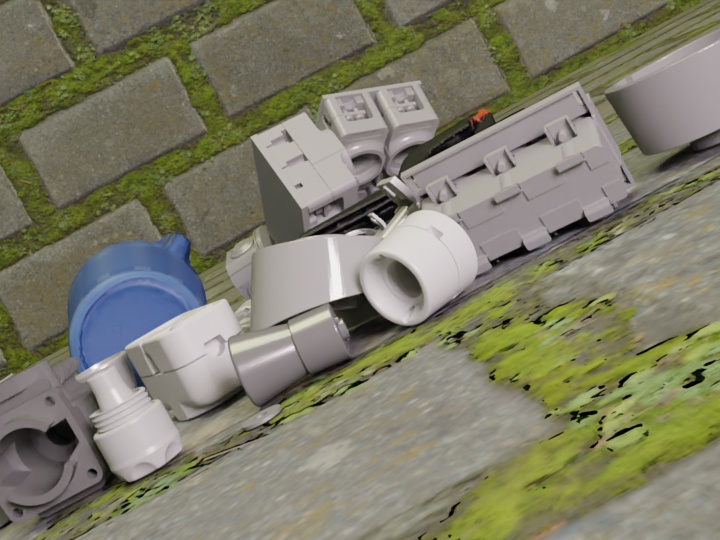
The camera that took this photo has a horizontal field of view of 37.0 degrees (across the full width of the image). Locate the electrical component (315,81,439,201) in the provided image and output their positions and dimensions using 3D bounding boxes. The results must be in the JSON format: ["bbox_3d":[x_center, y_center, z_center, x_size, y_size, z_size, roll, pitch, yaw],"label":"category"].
[{"bbox_3d":[0.004,-0.099,1.098,0.105,0.060,0.186,-13,-31,-22],"label":"electrical component"}]

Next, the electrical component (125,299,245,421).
[{"bbox_3d":[-0.111,0.062,0.723,0.054,0.059,0.095,-32,7,-30],"label":"electrical component"}]

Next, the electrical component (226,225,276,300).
[{"bbox_3d":[-0.092,0.000,1.064,0.051,0.080,0.080,-33,5,12],"label":"electrical component"}]

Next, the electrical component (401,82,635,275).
[{"bbox_3d":[0.097,-0.049,0.656,0.121,0.078,0.063,-26,31,21],"label":"electrical component"}]

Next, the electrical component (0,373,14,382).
[{"bbox_3d":[-0.333,0.144,0.984,0.063,0.079,0.121,-57,5,3],"label":"electrical component"}]

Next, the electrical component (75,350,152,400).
[{"bbox_3d":[-0.176,0.092,0.776,0.045,0.055,0.045,-28,6,3],"label":"electrical component"}]

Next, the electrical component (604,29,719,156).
[{"bbox_3d":[0.218,-0.111,0.683,0.108,0.060,0.108,-28,6,3],"label":"electrical component"}]

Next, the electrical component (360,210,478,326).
[{"bbox_3d":[0.033,0.000,0.626,0.055,0.055,0.047,-22,13,48],"label":"electrical component"}]

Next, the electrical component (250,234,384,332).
[{"bbox_3d":[-0.022,0.013,0.678,0.099,0.064,0.099,-6,-8,-1],"label":"electrical component"}]

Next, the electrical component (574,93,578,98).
[{"bbox_3d":[0.169,-0.123,1.012,0.078,0.057,0.113,-30,6,-11],"label":"electrical component"}]

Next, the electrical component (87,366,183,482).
[{"bbox_3d":[-0.132,0.085,0.609,0.043,0.062,0.043,-28,6,3],"label":"electrical component"}]

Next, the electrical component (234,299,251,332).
[{"bbox_3d":[-0.080,0.046,0.804,0.040,0.040,0.078,-27,7,8],"label":"electrical component"}]

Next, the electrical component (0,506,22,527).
[{"bbox_3d":[-0.264,0.147,0.706,0.113,0.057,0.078,-32,7,-32],"label":"electrical component"}]

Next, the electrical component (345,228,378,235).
[{"bbox_3d":[0.000,0.000,0.771,0.055,0.055,0.047,-30,2,-12],"label":"electrical component"}]

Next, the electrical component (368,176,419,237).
[{"bbox_3d":[0.039,-0.025,0.733,0.063,0.081,0.042,-52,9,-6],"label":"electrical component"}]

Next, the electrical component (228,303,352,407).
[{"bbox_3d":[-0.038,0.046,0.620,0.065,0.044,0.044,-24,6,2],"label":"electrical component"}]

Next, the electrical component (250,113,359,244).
[{"bbox_3d":[-0.042,-0.058,0.966,0.062,0.089,0.150,-29,-27,-14],"label":"electrical component"}]
